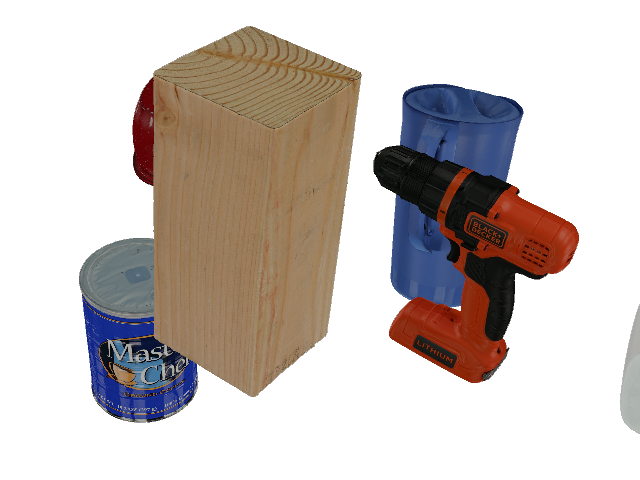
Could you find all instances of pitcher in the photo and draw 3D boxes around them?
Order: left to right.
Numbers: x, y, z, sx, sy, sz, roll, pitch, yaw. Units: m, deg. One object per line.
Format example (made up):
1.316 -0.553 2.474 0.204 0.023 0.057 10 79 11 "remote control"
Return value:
0.142 -0.046 1.216 0.149 0.243 0.145 -4 27 -20 "pitcher"

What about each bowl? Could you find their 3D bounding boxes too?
-0.103 -0.118 0.919 0.162 0.055 0.162 -19 37 15 "bowl"

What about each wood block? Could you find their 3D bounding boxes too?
-0.045 -0.016 0.678 0.091 0.206 0.090 27 42 25 "wood block"

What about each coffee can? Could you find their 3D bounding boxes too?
-0.165 0.083 0.985 0.103 0.140 0.103 2 39 -2 "coffee can"

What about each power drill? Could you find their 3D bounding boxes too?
0.114 0.022 0.923 0.185 0.188 0.057 29 44 21 "power drill"

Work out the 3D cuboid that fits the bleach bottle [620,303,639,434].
0.277 0.062 0.757 0.103 0.068 0.250 11 22 20 "bleach bottle"
